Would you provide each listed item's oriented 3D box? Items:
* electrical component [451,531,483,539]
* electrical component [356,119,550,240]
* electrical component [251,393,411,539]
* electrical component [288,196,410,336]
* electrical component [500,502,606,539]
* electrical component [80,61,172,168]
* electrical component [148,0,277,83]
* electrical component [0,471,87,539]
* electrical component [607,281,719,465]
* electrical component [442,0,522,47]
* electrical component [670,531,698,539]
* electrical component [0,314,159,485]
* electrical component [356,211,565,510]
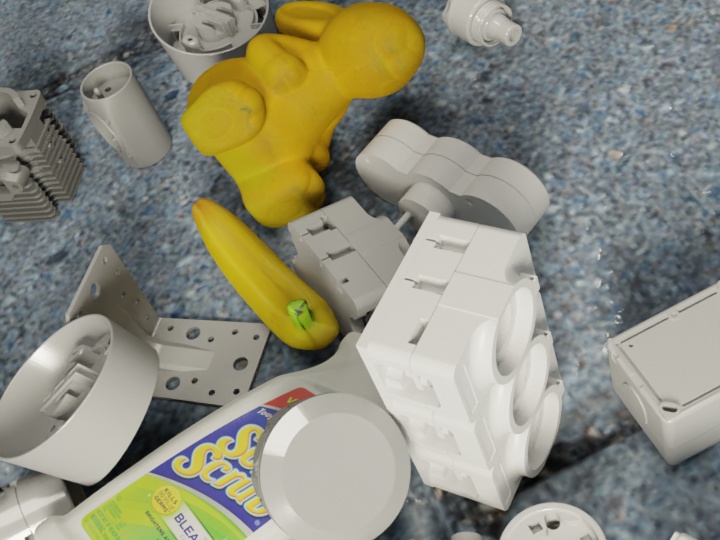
[{"bbox_3d":[0.056,0.169,0.564,0.043,0.043,0.062,-7,51,14],"label":"electrical component"},{"bbox_3d":[0.051,-0.047,0.729,0.138,0.052,0.073,26,65,33],"label":"electrical component"},{"bbox_3d":[-0.018,0.105,0.572,0.080,0.051,0.080,2,84,-16],"label":"electrical component"},{"bbox_3d":[0.000,0.000,0.702,0.056,0.050,0.089,-25,50,-19],"label":"electrical component"},{"bbox_3d":[0.102,0.155,0.556,0.055,0.047,0.055,-9,51,12],"label":"electrical component"},{"bbox_3d":[-0.196,-0.130,0.861,0.044,0.077,0.079,-43,52,-15],"label":"electrical component"},{"bbox_3d":[-0.120,-0.204,0.902,0.099,0.064,0.099,-9,51,12],"label":"electrical component"},{"bbox_3d":[-0.193,0.150,0.657,0.047,0.055,0.055,-27,50,-7],"label":"electrical component"},{"bbox_3d":[0.194,0.055,0.595,0.096,0.061,0.061,-27,49,-3],"label":"electrical component"},{"bbox_3d":[0.098,-0.193,0.834,0.043,0.043,0.062,-40,53,-14],"label":"electrical component"},{"bbox_3d":[0.160,0.171,0.493,0.061,0.096,0.061,25,64,32],"label":"electrical component"},{"bbox_3d":[-0.165,0.075,0.632,0.099,0.064,0.099,-43,29,31],"label":"electrical component"},{"bbox_3d":[0.063,0.054,0.581,0.062,0.150,0.089,14,59,28],"label":"electrical component"}]
